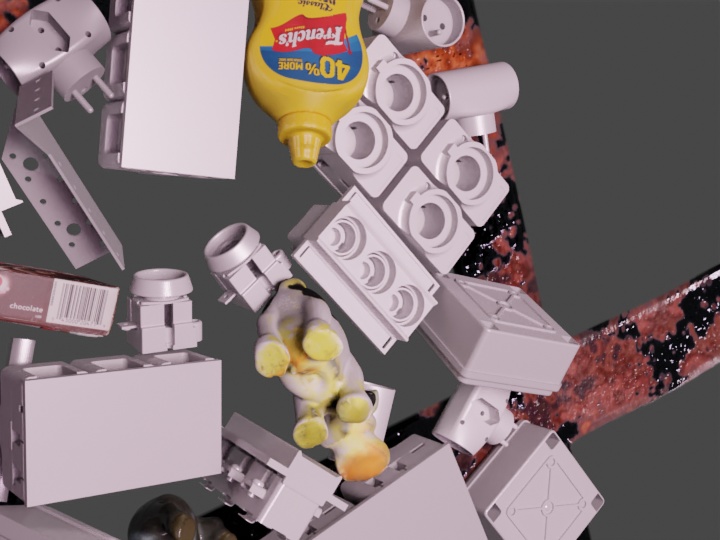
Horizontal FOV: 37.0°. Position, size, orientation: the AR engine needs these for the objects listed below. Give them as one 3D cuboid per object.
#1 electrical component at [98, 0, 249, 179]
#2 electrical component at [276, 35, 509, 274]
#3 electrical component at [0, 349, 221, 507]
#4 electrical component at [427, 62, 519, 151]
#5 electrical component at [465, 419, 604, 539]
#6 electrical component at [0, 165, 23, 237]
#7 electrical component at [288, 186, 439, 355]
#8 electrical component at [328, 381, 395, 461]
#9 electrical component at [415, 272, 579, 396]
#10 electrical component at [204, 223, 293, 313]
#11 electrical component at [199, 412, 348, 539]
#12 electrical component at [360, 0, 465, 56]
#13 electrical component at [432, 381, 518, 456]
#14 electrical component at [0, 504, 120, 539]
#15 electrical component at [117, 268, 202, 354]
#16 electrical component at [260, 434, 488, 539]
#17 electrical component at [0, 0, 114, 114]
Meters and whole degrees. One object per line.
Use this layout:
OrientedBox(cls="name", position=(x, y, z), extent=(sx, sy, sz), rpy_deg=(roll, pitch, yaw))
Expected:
OrientedBox(cls="electrical component", position=(-0.141, -0.146, 0.805), extent=(0.089, 0.062, 0.150), rpy_deg=(4, 92, -31))
OrientedBox(cls="electrical component", position=(0.035, -0.095, 0.916), extent=(0.186, 0.060, 0.105), rpy_deg=(46, 72, -26))
OrientedBox(cls="electrical component", position=(-0.183, 0.112, 0.795), extent=(0.150, 0.062, 0.089), rpy_deg=(-3, 97, -35))
OrientedBox(cls="electrical component", position=(0.101, -0.141, 0.962), extent=(0.077, 0.043, 0.079), rpy_deg=(-15, 102, -29))
OrientedBox(cls="electrical component", position=(0.161, 0.218, 1.021), extent=(0.108, 0.056, 0.108), rpy_deg=(-46, 115, -19))
OrientedBox(cls="electrical component", position=(-0.276, -0.056, 0.744), extent=(0.064, 0.042, 0.081), rpy_deg=(-27, 107, -25))
OrientedBox(cls="electrical component", position=(0.000, 0.000, 0.902), extent=(0.078, 0.063, 0.121), rpy_deg=(-50, 116, -18))
OrientedBox(cls="electrical component", position=(0.000, 0.138, 0.925), extent=(0.043, 0.043, 0.081), rpy_deg=(15, 86, -31))
OrientedBox(cls="electrical component", position=(0.117, 0.054, 0.946), extent=(0.109, 0.108, 0.056), rpy_deg=(11, 113, -31))
OrientedBox(cls="electrical component", position=(-0.092, -0.004, 0.857), extent=(0.066, 0.048, 0.055), rpy_deg=(-46, 123, -19))
OrientedBox(cls="electrical component", position=(-0.074, 0.161, 0.837), extent=(0.079, 0.121, 0.063), rpy_deg=(37, 78, -28))
OrientedBox(cls="electrical component", position=(0.034, -0.210, 0.895), extent=(0.079, 0.077, 0.044), rpy_deg=(17, 85, -31))
OrientedBox(cls="electrical component", position=(0.115, 0.136, 0.994), extent=(0.079, 0.043, 0.077), rpy_deg=(37, 76, -27))
OrientedBox(cls="electrical component", position=(-0.222, 0.214, 0.756), extent=(0.057, 0.113, 0.078), rpy_deg=(13, 87, -50))
OrientedBox(cls="electrical component", position=(-0.153, 0.030, 0.824), extent=(0.066, 0.048, 0.055), rpy_deg=(-6, 105, -30))
OrientedBox(cls="electrical component", position=(0.008, 0.236, 0.929), extent=(0.186, 0.060, 0.105), rpy_deg=(-30, 109, -25))
OrientedBox(cls="electrical component", position=(-0.210, -0.147, 0.767), extent=(0.077, 0.043, 0.079), rpy_deg=(-41, 91, -21))
